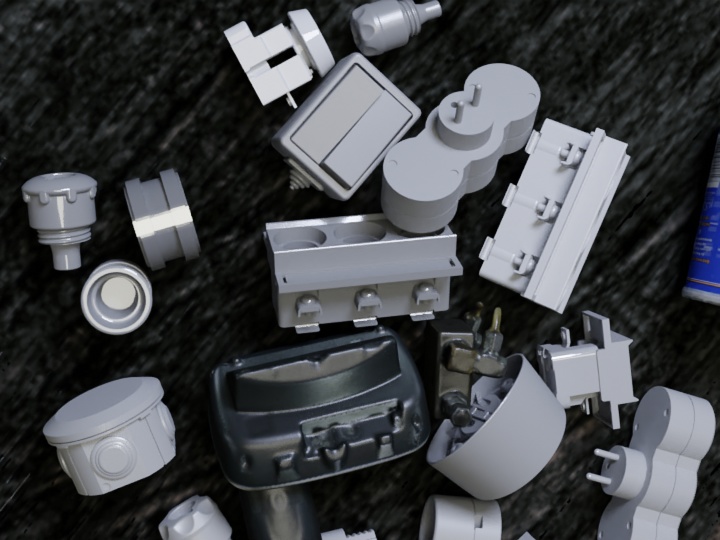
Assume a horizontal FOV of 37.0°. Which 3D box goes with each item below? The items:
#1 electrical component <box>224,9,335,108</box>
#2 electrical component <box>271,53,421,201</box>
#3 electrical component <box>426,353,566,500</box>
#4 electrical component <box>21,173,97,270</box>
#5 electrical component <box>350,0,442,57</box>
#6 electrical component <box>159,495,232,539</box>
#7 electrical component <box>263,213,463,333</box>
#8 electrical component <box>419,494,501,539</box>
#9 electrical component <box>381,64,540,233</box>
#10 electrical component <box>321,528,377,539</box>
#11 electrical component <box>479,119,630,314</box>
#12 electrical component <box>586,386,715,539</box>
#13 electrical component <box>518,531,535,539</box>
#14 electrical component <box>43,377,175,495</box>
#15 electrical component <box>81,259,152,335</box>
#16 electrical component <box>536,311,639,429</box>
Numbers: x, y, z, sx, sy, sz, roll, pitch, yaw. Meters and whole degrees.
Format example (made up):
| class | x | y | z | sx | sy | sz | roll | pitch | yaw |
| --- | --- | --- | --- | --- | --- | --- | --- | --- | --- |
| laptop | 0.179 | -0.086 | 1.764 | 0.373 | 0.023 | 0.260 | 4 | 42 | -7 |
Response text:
| class | x | y | z | sx | sy | sz | roll | pitch | yaw |
| --- | --- | --- | --- | --- | --- | --- | --- | --- | --- |
| electrical component | -0.051 | -0.143 | 0.720 | 0.055 | 0.048 | 0.066 | -28 | 100 | 1 |
| electrical component | -0.014 | -0.091 | 0.724 | 0.062 | 0.061 | 0.096 | 41 | 87 | -12 |
| electrical component | 0.092 | 0.108 | 0.747 | 0.099 | 0.099 | 0.064 | -46 | 108 | -3 |
| electrical component | -0.195 | -0.032 | 0.705 | 0.048 | 0.048 | 0.062 | -4 | 104 | -10 |
| electrical component | 0.026 | -0.170 | 0.737 | 0.061 | 0.035 | 0.035 | -20 | 99 | -10 |
| electrical component | -0.107 | 0.191 | 0.746 | 0.043 | 0.043 | 0.062 | -32 | 102 | -6 |
| electrical component | 0.000 | 0.000 | 0.734 | 0.121 | 0.078 | 0.063 | -6 | 119 | -10 |
| electrical component | 0.071 | 0.189 | 0.774 | 0.047 | 0.055 | 0.055 | 10 | 94 | -8 |
| electrical component | 0.069 | -0.092 | 0.710 | 0.052 | 0.073 | 0.138 | 36 | 63 | 19 |
| electrical component | -0.018 | 0.207 | 0.764 | 0.081 | 0.043 | 0.043 | -11 | 98 | -10 |
| electrical component | 0.134 | -0.039 | 0.753 | 0.063 | 0.079 | 0.121 | 24 | 91 | 17 |
| electrical component | 0.203 | 0.152 | 0.796 | 0.074 | 0.052 | 0.138 | 17 | 93 | -12 |
| electrical component | 0.088 | 0.288 | 0.761 | 0.186 | 0.105 | 0.060 | -43 | 102 | -4 |
| electrical component | -0.162 | 0.107 | 0.708 | 0.080 | 0.080 | 0.051 | -22 | 104 | -8 |
| electrical component | -0.160 | 0.017 | 0.711 | 0.045 | 0.055 | 0.045 | -1 | 96 | -11 |
| electrical component | 0.164 | 0.074 | 0.786 | 0.064 | 0.042 | 0.081 | -9 | 97 | -7 |
